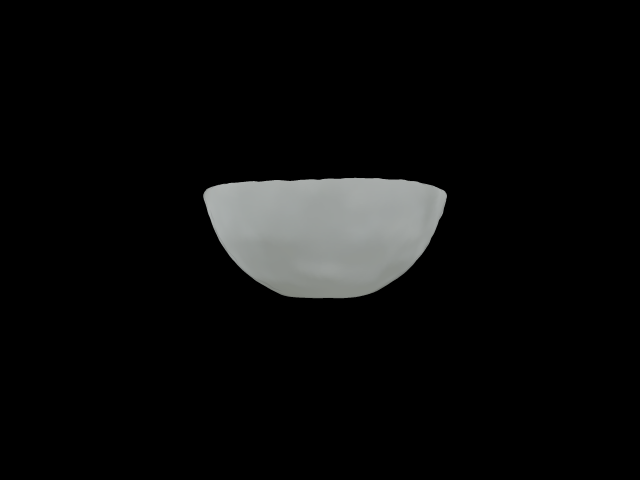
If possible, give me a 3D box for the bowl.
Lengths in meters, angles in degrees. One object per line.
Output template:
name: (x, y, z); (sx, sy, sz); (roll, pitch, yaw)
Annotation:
bowl: (0.004, 0.001, 0.400); (0.167, 0.075, 0.167); (0, 0, 0)
